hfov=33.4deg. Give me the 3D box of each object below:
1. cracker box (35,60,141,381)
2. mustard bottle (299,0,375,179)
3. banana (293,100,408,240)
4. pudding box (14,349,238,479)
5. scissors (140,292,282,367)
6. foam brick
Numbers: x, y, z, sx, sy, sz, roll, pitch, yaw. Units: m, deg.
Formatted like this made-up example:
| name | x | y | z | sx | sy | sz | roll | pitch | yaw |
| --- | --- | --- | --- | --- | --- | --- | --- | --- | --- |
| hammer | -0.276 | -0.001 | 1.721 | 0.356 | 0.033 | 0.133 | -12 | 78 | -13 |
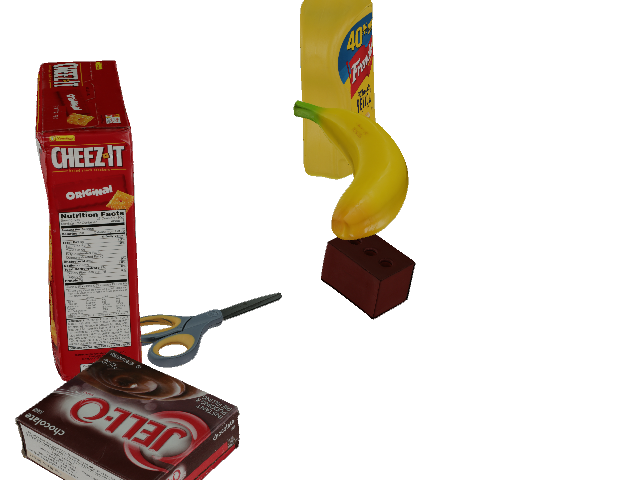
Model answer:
| name | x | y | z | sx | sy | sz | roll | pitch | yaw |
| --- | --- | --- | --- | --- | --- | --- | --- | --- | --- |
| cracker box | -0.188 | -0.018 | 0.860 | 0.072 | 0.214 | 0.164 | -4 | 27 | -13 |
| mustard bottle | 0.015 | -0.157 | 0.928 | 0.058 | 0.192 | 0.096 | 11 | 31 | 23 |
| banana | 0.027 | -0.048 | 0.740 | 0.069 | 0.037 | 0.198 | -4 | 28 | -8 |
| pudding box | -0.122 | 0.123 | 0.682 | 0.114 | 0.039 | 0.089 | 17 | 33 | 29 |
| scissors | -0.115 | 0.095 | 1.145 | 0.201 | 0.016 | 0.096 | -8 | 31 | -25 |
| foam brick | 0.047 | 0.031 | 1.065 | 0.052 | 0.051 | 0.078 | -26 | 48 | -36 |
